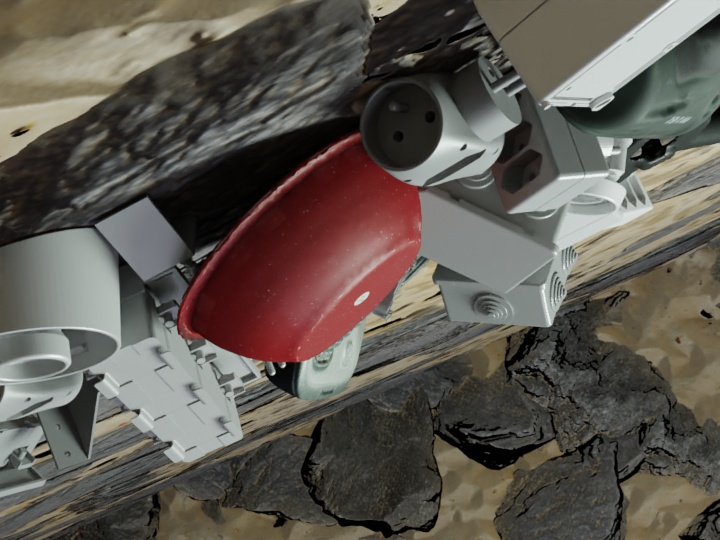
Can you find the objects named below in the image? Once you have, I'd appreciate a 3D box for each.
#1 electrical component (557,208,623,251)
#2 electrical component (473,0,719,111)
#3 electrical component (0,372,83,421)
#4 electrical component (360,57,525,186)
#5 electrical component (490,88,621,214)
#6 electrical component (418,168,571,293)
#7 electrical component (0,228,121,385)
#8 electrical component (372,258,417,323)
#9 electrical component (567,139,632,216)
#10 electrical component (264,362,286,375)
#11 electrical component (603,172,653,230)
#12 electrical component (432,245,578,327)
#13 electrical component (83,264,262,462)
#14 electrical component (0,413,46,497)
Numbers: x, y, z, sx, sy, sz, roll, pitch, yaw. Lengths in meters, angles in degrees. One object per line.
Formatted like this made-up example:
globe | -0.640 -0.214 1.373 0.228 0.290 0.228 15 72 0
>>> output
electrical component | 0.140 -0.053 0.758 0.096 0.061 0.061 -28 152 21
electrical component | 0.100 -0.112 0.407 0.096 0.061 0.062 -37 167 31
electrical component | -0.227 0.074 0.670 0.079 0.043 0.077 -27 170 18
electrical component | 0.051 -0.076 0.518 0.079 0.043 0.077 -29 169 27
electrical component | 0.112 -0.072 0.589 0.077 0.065 0.047 -7 163 -32
electrical component | 0.071 -0.035 0.646 0.099 0.100 0.048 129 -15 -69
electrical component | -0.166 0.019 0.531 0.099 0.064 0.099 -11 162 -4
electrical component | 0.000 0.000 0.708 0.042 0.064 0.081 80 35 -80
electrical component | 0.138 -0.068 0.670 0.058 0.057 0.078 8 169 0
electrical component | -0.069 0.033 0.718 0.047 0.076 0.066 -18 168 -31
electrical component | 0.210 -0.057 0.983 0.083 0.047 0.076 -13 166 -47
electrical component | 0.113 -0.003 0.828 0.100 0.048 0.099 3 -137 25
electrical component | -0.114 0.057 0.625 0.079 0.063 0.121 -24 139 4
electrical component | -0.270 0.117 0.720 0.063 0.079 0.121 -56 161 12
